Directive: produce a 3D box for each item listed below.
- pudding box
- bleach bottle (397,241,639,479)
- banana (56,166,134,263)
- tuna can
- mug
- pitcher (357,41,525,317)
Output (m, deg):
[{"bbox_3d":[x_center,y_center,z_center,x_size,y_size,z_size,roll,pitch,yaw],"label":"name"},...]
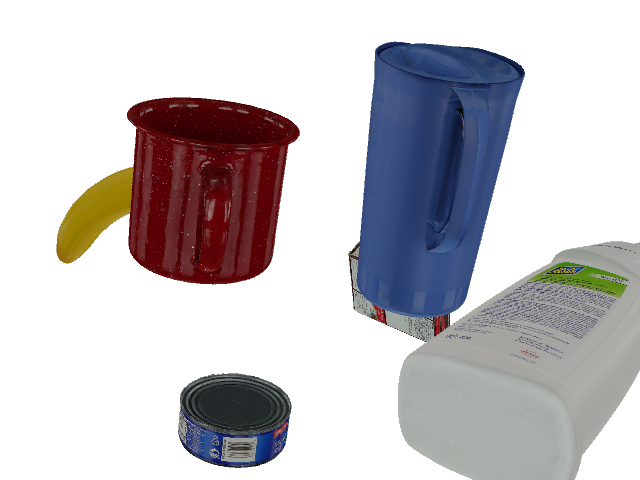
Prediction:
[{"bbox_3d":[0.087,0.055,1.173,0.114,0.090,0.039,21,47,28],"label":"pudding box"},{"bbox_3d":[0.150,0.054,0.618,0.103,0.068,0.250,15,27,34],"label":"bleach bottle"},{"bbox_3d":[-0.173,-0.028,0.950,0.198,0.069,0.037,-14,17,29],"label":"banana"},{"bbox_3d":[-0.066,0.138,0.822,0.086,0.034,0.086,6,22,-3],"label":"tuna can"},{"bbox_3d":[-0.060,-0.023,0.577,0.093,0.081,0.117,3,21,-14],"label":"mug"},{"bbox_3d":[0.102,-0.051,0.977,0.145,0.243,0.149,21,28,29],"label":"pitcher"}]
